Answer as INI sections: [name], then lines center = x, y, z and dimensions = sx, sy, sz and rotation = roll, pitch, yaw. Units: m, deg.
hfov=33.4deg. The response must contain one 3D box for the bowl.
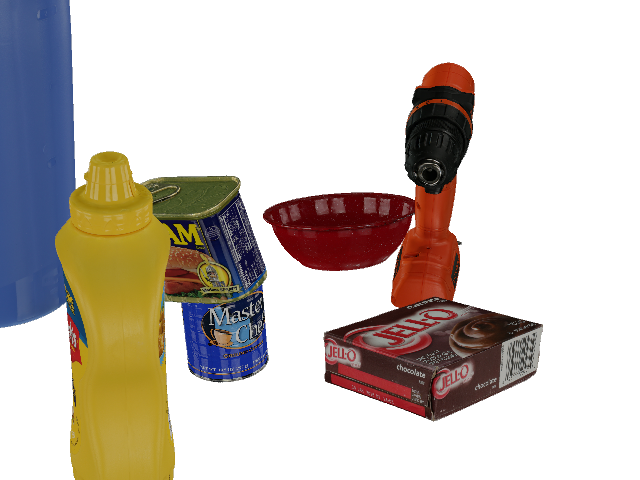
[bowl]
center = 0.023, -0.007, 1.098
dimensions = 0.162, 0.055, 0.162
rotation = -4, 14, 1

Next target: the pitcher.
[pitcher]
center = -0.224, -0.066, 0.671
dimensions = 0.149, 0.243, 0.145
rotation = -4, 26, -11

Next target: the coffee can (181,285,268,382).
[coffee can]
center = -0.119, 0.087, 1.311
dimensions = 0.103, 0.140, 0.103
rotation = -2, 25, 1

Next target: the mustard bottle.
[mustard bottle]
center = -0.108, 0.044, 0.565
dimensions = 0.058, 0.192, 0.096
rotation = -3, 29, -12

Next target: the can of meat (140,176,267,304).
[can of meat]
center = -0.098, 0.000, 0.824
dimensions = 0.102, 0.084, 0.057
rotation = 1, 33, 32

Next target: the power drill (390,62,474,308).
[power drill]
center = 0.094, -0.035, 0.888
dimensions = 0.057, 0.188, 0.184
rotation = 9, 32, 9

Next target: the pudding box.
[pudding box]
center = 0.071, 0.071, 0.672
dimensions = 0.090, 0.039, 0.113
rotation = 15, 18, 43
